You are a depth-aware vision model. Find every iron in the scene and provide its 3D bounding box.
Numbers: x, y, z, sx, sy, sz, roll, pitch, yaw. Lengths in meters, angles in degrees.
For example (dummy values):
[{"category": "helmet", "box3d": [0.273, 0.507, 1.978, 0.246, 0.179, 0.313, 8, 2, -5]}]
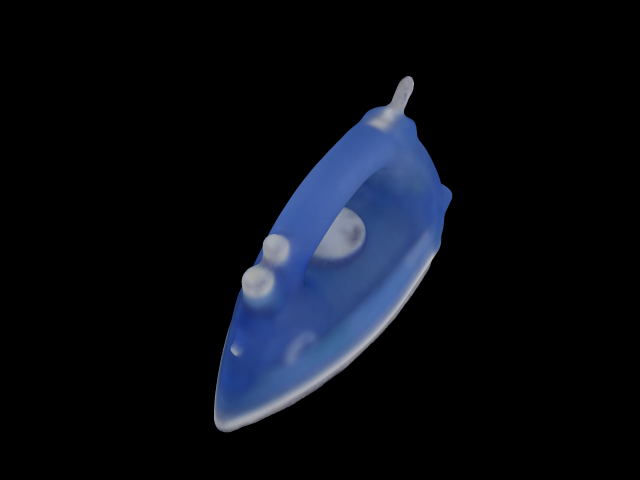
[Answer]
[{"category": "iron", "box3d": [0.004, 0.001, 0.400, 0.118, 0.141, 0.259, 25, 54, 20]}]
